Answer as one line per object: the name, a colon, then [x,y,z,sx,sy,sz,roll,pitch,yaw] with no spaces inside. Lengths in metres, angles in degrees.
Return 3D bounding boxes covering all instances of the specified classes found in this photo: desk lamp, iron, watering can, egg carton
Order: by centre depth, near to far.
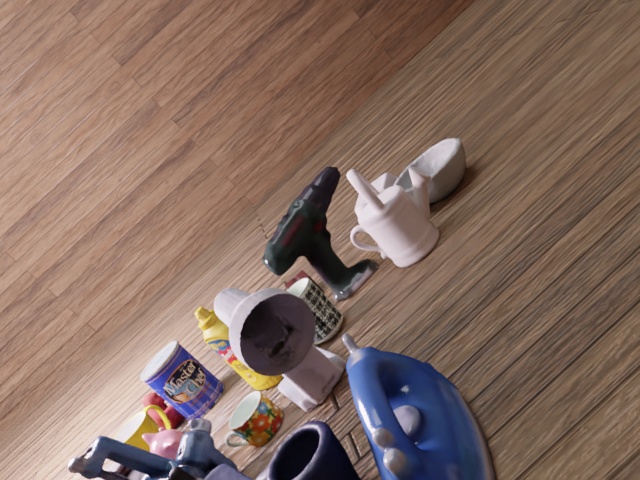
iron: [0.081,0.188,0.557,0.118,0.141,0.258,-41,15,7]
desk lamp: [-0.065,0.158,0.867,0.118,0.214,0.202,-48,16,-17]
watering can: [0.122,-0.058,1.020,0.173,0.194,0.100,-45,16,-7]
egg carton: [0.137,-0.090,1.309,0.107,0.069,0.150,-35,17,25]

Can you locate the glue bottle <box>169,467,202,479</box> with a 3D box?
glue bottle: [-0.099,0.305,0.630,0.078,0.173,0.037,-43,16,-3]

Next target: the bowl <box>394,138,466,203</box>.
bowl: [0.233,-0.125,1.154,0.167,0.075,0.167,-39,16,14]

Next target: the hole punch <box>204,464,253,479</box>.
hole punch: [-0.109,0.343,0.707,0.101,0.091,0.109,-20,27,54]

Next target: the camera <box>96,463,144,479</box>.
camera: [-0.325,0.436,0.980,0.136,0.101,0.143,-33,18,32]

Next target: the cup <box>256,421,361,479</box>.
cup: [-0.007,0.272,0.638,0.117,0.095,0.091,-37,16,20]

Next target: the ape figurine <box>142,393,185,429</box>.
ape figurine: [-0.340,0.364,1.229,0.076,0.092,0.077,-46,16,-12]

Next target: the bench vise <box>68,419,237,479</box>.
bench vise: [-0.237,0.333,0.811,0.121,0.220,0.207,-37,16,19]

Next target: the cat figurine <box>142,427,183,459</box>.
cat figurine: [-0.251,0.356,0.977,0.067,0.118,0.127,-46,16,-11]

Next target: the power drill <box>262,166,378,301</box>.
power drill: [0.010,0.004,1.106,0.230,0.208,0.075,-45,16,-10]
